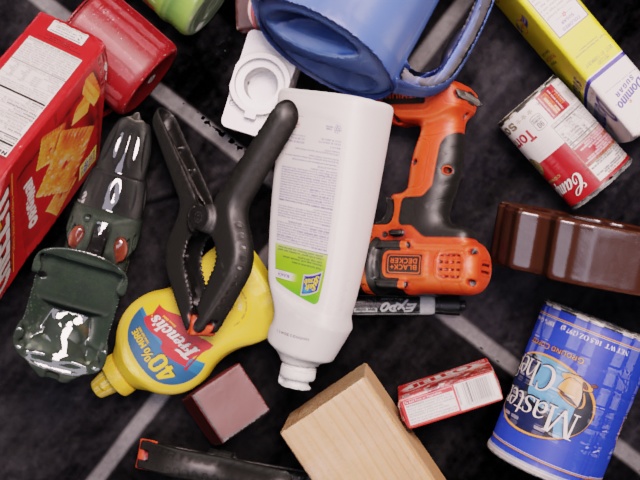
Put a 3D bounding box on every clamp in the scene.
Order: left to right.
[{"bbox_3d":[-0.100,-0.023,0.927,0.165,0.036,0.210,12,92,40],"label":"clamp"},{"bbox_3d":[-0.086,0.205,0.948,0.171,0.120,0.039,7,74,7],"label":"clamp"}]

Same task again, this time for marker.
[{"bbox_3d":[0.073,0.060,0.978,0.121,0.020,0.020,0,92,4],"label":"marker"}]

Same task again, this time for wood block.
[{"bbox_3d":[0.062,0.223,0.948,0.090,0.091,0.206,-35,89,4],"label":"wood block"}]

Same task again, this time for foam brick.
[{"bbox_3d":[-0.085,0.148,0.957,0.051,0.078,0.053,-33,89,-18],"label":"foam brick"}]

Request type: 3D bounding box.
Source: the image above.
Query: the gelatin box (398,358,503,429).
[{"bbox_3d":[0.114,0.135,0.951,0.089,0.073,0.030,-18,91,5],"label":"gelatin box"}]

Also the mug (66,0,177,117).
[{"bbox_3d":[-0.190,-0.159,0.960,0.081,0.093,0.117,40,116,-3],"label":"mug"}]

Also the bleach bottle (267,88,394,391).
[{"bbox_3d":[-0.006,0.001,0.914,0.103,0.067,0.251,13,95,41],"label":"bleach bottle"}]

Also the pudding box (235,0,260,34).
[{"bbox_3d":[-0.031,-0.245,0.966,0.090,0.039,0.113,-2,91,5],"label":"pudding box"}]

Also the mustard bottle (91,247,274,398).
[{"bbox_3d":[-0.127,0.085,0.973,0.191,0.058,0.096,-34,90,5],"label":"mustard bottle"}]

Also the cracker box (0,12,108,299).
[{"bbox_3d":[-0.254,-0.055,0.878,0.072,0.164,0.213,24,53,2],"label":"cracker box"}]

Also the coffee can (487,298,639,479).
[{"bbox_3d":[0.218,0.134,0.928,0.103,0.103,0.140,21,93,3],"label":"coffee can"}]

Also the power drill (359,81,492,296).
[{"bbox_3d":[0.066,-0.044,0.939,0.185,0.057,0.187,2,86,30],"label":"power drill"}]

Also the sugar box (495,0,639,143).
[{"bbox_3d":[0.223,-0.163,0.924,0.048,0.093,0.176,-38,89,5],"label":"sugar box"}]

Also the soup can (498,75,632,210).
[{"bbox_3d":[0.215,-0.086,0.939,0.068,0.068,0.102,-41,88,4],"label":"soup can"}]

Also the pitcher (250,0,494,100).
[{"bbox_3d":[0.068,-0.243,0.896,0.149,0.145,0.242,41,74,-38],"label":"pitcher"}]
